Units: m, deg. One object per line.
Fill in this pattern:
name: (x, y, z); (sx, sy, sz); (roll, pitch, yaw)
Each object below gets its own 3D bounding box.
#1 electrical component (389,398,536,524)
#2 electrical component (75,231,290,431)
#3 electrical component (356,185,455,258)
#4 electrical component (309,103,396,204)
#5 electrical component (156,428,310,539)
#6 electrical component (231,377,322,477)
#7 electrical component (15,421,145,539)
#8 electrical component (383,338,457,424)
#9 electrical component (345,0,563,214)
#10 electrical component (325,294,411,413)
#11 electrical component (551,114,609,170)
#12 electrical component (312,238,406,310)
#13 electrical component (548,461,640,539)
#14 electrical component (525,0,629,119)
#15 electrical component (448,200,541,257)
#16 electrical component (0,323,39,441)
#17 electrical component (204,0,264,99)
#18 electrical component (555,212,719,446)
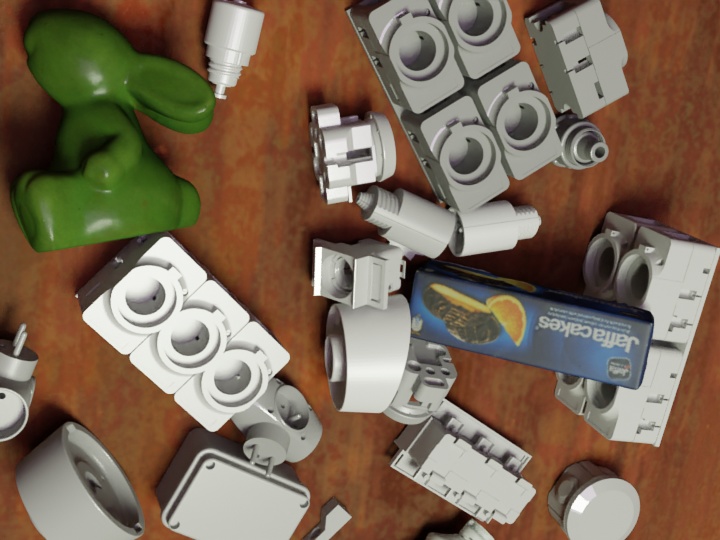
electrical component: (0.099, 0.181, 0.990); (0.121, 0.063, 0.078); (35, 93, -26)
electrical component: (-0.140, 0.047, 0.862); (0.089, 0.062, 0.150); (-44, 116, -2)
electrical component: (0.034, -0.045, 0.898); (0.081, 0.043, 0.043); (23, 98, -18)
electrical component: (-0.006, -0.097, 0.868); (0.057, 0.058, 0.078); (-11, 110, -13)
electrical component: (-0.109, 0.196, 0.923); (0.113, 0.057, 0.078); (28, 96, -25)
electrical component: (-0.076, 0.138, 0.908); (0.044, 0.079, 0.077); (-29, 121, 32)
electrical component: (-0.227, 0.182, 0.852); (0.060, 0.108, 0.108); (-34, 115, 0)
electrical component: (0.046, 0.097, 0.941); (0.058, 0.078, 0.057); (10, 124, -22)
electrical component: (0.082, -0.152, 0.879); (0.105, 0.060, 0.186); (-32, 115, -8)
electrical component: (0.005, 0.071, 0.904); (0.064, 0.099, 0.099); (-2, 107, -13)
electrical component: (0.192, -0.108, 0.931); (0.048, 0.062, 0.048); (-6, 109, -18)
electrical component: (0.000, 0.000, 0.892); (0.064, 0.081, 0.042); (-17, 116, -45)
electrical component: (0.230, 0.232, 1.060); (0.080, 0.051, 0.080); (-6, 109, -18)
electrical component: (0.188, -0.183, 0.912); (0.056, 0.050, 0.089); (-29, 114, -9)
electrical component: (0.120, -0.038, 0.938); (0.081, 0.043, 0.043); (-8, 109, -17)
electrical component: (-0.269, 0.079, 0.818); (0.044, 0.077, 0.079); (21, 99, -24)
electrical component: (-0.099, -0.170, 0.820); (0.040, 0.040, 0.078); (10, 103, -22)
electrical component: (0.244, 0.051, 0.977); (0.060, 0.105, 0.186); (8, 104, -22)
